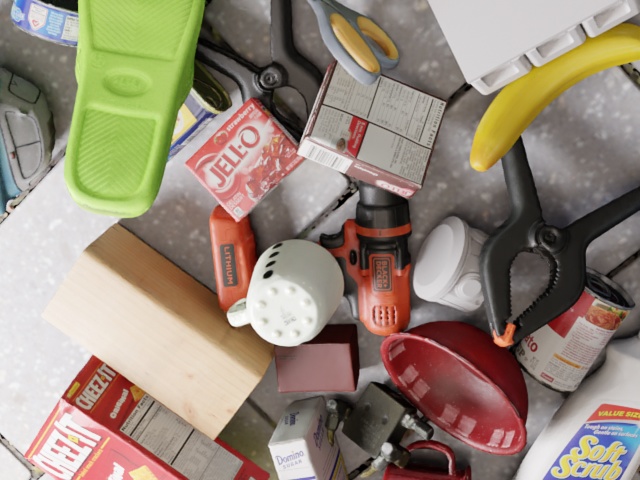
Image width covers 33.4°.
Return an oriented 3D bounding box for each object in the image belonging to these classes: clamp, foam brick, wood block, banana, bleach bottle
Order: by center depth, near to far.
[{"bbox_3d":[0.204,-0.133,0.913,0.198,0.070,0.037,-31,135,7],"label":"banana"},{"bbox_3d":[0.208,-0.001,0.934,0.164,0.036,0.210,17,79,2],"label":"clamp"},{"bbox_3d":[-0.055,-0.151,0.975,0.120,0.039,0.171,-19,104,18],"label":"clamp"},{"bbox_3d":[0.260,0.184,1.017,0.102,0.068,0.251,23,109,2],"label":"bleach bottle"},{"bbox_3d":[-0.153,0.087,1.047,0.206,0.090,0.090,36,111,-2],"label":"wood block"},{"bbox_3d":[-0.002,0.116,1.048,0.078,0.051,0.053,-2,107,11],"label":"foam brick"}]

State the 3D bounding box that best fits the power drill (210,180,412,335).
[{"bbox_3d":[-0.007,0.001,1.008,0.188,0.057,0.184,0,105,12],"label":"power drill"}]

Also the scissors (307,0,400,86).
[{"bbox_3d":[0.006,-0.217,0.944,0.016,0.096,0.202,-43,67,33],"label":"scissors"}]

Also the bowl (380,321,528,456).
[{"bbox_3d":[0.137,0.127,0.998,0.162,0.055,0.162,33,153,19],"label":"bowl"}]

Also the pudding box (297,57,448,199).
[{"bbox_3d":[0.047,-0.099,0.942,0.113,0.039,0.090,22,70,-8],"label":"pudding box"}]

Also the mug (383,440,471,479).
[{"bbox_3d":[0.104,0.254,1.056,0.081,0.093,0.117,5,106,14],"label":"mug"}]

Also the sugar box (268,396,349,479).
[{"bbox_3d":[0.000,0.257,1.074,0.048,0.093,0.176,-15,104,16],"label":"sugar box"}]

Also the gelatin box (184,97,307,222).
[{"bbox_3d":[-0.066,-0.072,0.961,0.089,0.030,0.073,-42,92,11],"label":"gelatin box"}]

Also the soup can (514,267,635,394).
[{"bbox_3d":[0.233,0.082,0.983,0.068,0.068,0.102,28,112,0],"label":"soup can"}]

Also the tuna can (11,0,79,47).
[{"bbox_3d":[-0.235,-0.205,0.966,0.086,0.086,0.034,21,112,3],"label":"tuna can"}]

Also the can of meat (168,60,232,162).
[{"bbox_3d":[-0.147,-0.133,0.990,0.084,0.057,0.102,-40,96,22],"label":"can of meat"}]

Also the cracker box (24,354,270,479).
[{"bbox_3d":[-0.180,0.230,1.078,0.213,0.072,0.164,36,138,-4],"label":"cracker box"}]
